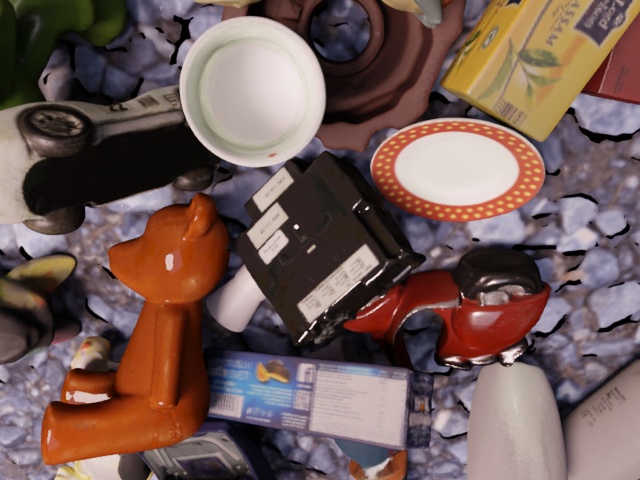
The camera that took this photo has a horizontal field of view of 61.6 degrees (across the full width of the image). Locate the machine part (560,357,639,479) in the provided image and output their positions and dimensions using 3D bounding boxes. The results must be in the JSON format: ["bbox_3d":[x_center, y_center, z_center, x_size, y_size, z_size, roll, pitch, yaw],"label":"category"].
[{"bbox_3d":[0.260,0.190,0.498,0.079,0.079,0.243,39,107,-10],"label":"machine part"}]

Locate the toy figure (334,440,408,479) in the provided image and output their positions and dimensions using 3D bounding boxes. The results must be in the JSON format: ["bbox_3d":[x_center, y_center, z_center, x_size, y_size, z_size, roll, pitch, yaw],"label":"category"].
[{"bbox_3d":[0.053,0.205,0.524,0.058,0.064,0.154,-35,114,-26],"label":"toy figure"}]

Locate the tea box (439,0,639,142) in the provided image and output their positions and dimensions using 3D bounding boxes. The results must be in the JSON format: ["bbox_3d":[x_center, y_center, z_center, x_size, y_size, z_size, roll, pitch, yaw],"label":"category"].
[{"bbox_3d":[0.164,-0.161,0.370,0.068,0.098,0.169,30,106,-9],"label":"tea box"}]

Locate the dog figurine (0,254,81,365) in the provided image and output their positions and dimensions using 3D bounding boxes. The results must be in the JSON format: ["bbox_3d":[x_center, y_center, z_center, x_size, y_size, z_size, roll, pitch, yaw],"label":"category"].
[{"bbox_3d":[-0.334,0.057,0.473,0.219,0.192,0.108,-6,110,-32],"label":"dog figurine"}]

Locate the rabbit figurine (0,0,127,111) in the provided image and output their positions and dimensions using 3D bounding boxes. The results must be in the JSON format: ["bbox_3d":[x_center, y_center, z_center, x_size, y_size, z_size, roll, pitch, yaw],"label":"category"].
[{"bbox_3d":[-0.205,-0.124,0.355,0.121,0.159,0.170,2,90,-6],"label":"rabbit figurine"}]

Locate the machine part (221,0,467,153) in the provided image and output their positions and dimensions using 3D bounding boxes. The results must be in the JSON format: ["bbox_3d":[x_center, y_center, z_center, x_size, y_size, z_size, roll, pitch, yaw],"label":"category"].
[{"bbox_3d":[0.015,-0.156,0.401,0.179,0.056,0.179,1,110,3],"label":"machine part"}]

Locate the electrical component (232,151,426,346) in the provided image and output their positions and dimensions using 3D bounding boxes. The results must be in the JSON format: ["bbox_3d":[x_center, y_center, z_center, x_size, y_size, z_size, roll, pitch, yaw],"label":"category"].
[{"bbox_3d":[-0.001,-0.001,0.427,0.115,0.058,0.134,-40,65,16],"label":"electrical component"}]

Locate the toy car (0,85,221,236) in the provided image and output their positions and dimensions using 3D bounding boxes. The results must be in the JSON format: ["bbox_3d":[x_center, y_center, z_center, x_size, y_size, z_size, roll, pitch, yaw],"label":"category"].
[{"bbox_3d":[-0.137,-0.063,0.377,0.056,0.202,0.073,36,127,21],"label":"toy car"}]

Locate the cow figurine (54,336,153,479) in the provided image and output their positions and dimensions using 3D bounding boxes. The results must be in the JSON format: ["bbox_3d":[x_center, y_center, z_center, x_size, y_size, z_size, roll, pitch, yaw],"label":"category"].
[{"bbox_3d":[-0.198,0.173,0.519,0.098,0.068,0.167,11,113,-7],"label":"cow figurine"}]

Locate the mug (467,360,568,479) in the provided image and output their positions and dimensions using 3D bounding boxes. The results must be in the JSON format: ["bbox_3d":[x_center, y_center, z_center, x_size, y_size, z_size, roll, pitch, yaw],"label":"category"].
[{"bbox_3d":[0.172,0.168,0.489,0.081,0.109,0.107,12,68,-8],"label":"mug"}]

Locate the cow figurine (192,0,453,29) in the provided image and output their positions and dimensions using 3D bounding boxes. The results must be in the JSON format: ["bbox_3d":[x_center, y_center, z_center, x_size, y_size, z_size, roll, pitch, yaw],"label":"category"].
[{"bbox_3d":[0.007,-0.183,0.317,0.195,0.085,0.127,-7,108,8],"label":"cow figurine"}]

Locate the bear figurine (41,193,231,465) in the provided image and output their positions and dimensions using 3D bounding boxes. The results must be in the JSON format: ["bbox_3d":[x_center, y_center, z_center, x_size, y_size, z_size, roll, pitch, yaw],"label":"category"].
[{"bbox_3d":[-0.138,0.058,0.422,0.132,0.120,0.195,1,96,-16],"label":"bear figurine"}]

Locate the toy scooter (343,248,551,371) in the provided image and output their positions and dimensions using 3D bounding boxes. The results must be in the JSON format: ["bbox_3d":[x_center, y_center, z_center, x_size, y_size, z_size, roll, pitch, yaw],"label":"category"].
[{"bbox_3d":[0.105,0.080,0.469,0.184,0.075,0.135,-6,108,8],"label":"toy scooter"}]

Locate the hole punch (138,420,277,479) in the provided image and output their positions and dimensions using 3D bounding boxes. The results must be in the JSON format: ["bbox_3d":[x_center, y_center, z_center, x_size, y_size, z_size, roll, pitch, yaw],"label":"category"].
[{"bbox_3d":[-0.107,0.220,0.490,0.142,0.092,0.115,-16,150,16],"label":"hole punch"}]

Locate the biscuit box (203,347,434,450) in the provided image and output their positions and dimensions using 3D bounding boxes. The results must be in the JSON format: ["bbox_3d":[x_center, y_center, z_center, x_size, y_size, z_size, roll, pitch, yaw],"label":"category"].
[{"bbox_3d":[-0.011,0.129,0.451,0.203,0.062,0.059,-2,73,31],"label":"biscuit box"}]
